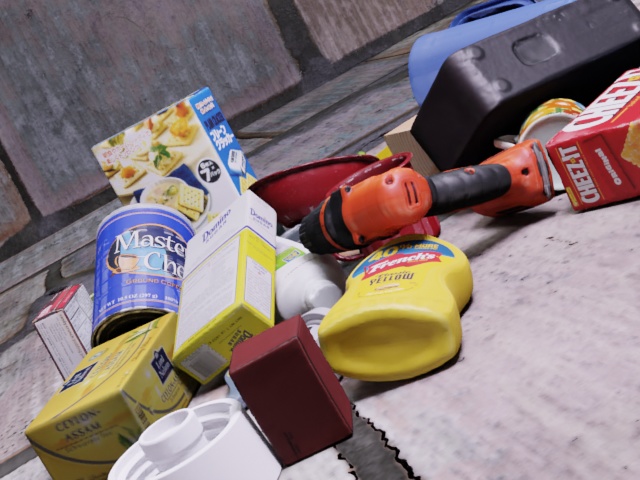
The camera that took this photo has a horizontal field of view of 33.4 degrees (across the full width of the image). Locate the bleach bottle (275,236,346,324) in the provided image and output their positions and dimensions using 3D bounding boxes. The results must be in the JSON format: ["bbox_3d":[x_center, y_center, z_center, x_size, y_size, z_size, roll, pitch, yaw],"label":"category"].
[{"bbox_3d":[-0.046,0.045,1.022,0.102,0.068,0.251,-38,18,-14],"label":"bleach bottle"}]

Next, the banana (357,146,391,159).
[{"bbox_3d":[0.081,-0.103,1.333,0.037,0.069,0.198,13,-15,-23],"label":"banana"}]

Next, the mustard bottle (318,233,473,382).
[{"bbox_3d":[0.065,0.039,0.801,0.096,0.058,0.191,-11,16,18],"label":"mustard bottle"}]

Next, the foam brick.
[{"bbox_3d":[-0.019,0.098,0.704,0.053,0.078,0.051,-27,14,7],"label":"foam brick"}]

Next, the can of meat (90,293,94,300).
[{"bbox_3d":[-0.194,0.078,1.159,0.101,0.084,0.058,-36,14,-33],"label":"can of meat"}]

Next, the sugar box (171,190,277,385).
[{"bbox_3d":[-0.083,0.039,0.965,0.093,0.048,0.176,-39,25,24],"label":"sugar box"}]

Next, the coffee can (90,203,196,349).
[{"bbox_3d":[-0.172,0.048,1.051,0.103,0.102,0.140,-25,44,17],"label":"coffee can"}]

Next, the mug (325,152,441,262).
[{"bbox_3d":[0.054,-0.021,1.021,0.117,0.081,0.093,-30,12,-10],"label":"mug"}]

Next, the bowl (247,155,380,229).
[{"bbox_3d":[-0.002,-0.051,1.256,0.162,0.055,0.162,-13,-8,-2],"label":"bowl"}]

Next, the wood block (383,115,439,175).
[{"bbox_3d":[0.186,-0.128,1.148,0.205,0.090,0.091,-34,13,-21],"label":"wood block"}]

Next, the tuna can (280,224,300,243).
[{"bbox_3d":[-0.008,0.001,1.177,0.086,0.034,0.086,-27,12,6],"label":"tuna can"}]

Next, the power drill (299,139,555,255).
[{"bbox_3d":[0.089,-0.032,0.913,0.187,0.057,0.185,-14,-2,-26],"label":"power drill"}]

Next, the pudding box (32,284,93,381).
[{"bbox_3d":[-0.233,0.108,1.050,0.039,0.113,0.090,-26,12,7],"label":"pudding box"}]

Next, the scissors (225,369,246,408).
[{"bbox_3d":[-0.076,0.130,0.848,0.201,0.016,0.096,-37,13,-36],"label":"scissors"}]

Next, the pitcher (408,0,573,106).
[{"bbox_3d":[0.246,-0.242,1.378,0.243,0.149,0.144,-12,9,42],"label":"pitcher"}]

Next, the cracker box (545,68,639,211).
[{"bbox_3d":[0.309,-0.108,0.837,0.214,0.072,0.163,-15,17,49],"label":"cracker box"}]
